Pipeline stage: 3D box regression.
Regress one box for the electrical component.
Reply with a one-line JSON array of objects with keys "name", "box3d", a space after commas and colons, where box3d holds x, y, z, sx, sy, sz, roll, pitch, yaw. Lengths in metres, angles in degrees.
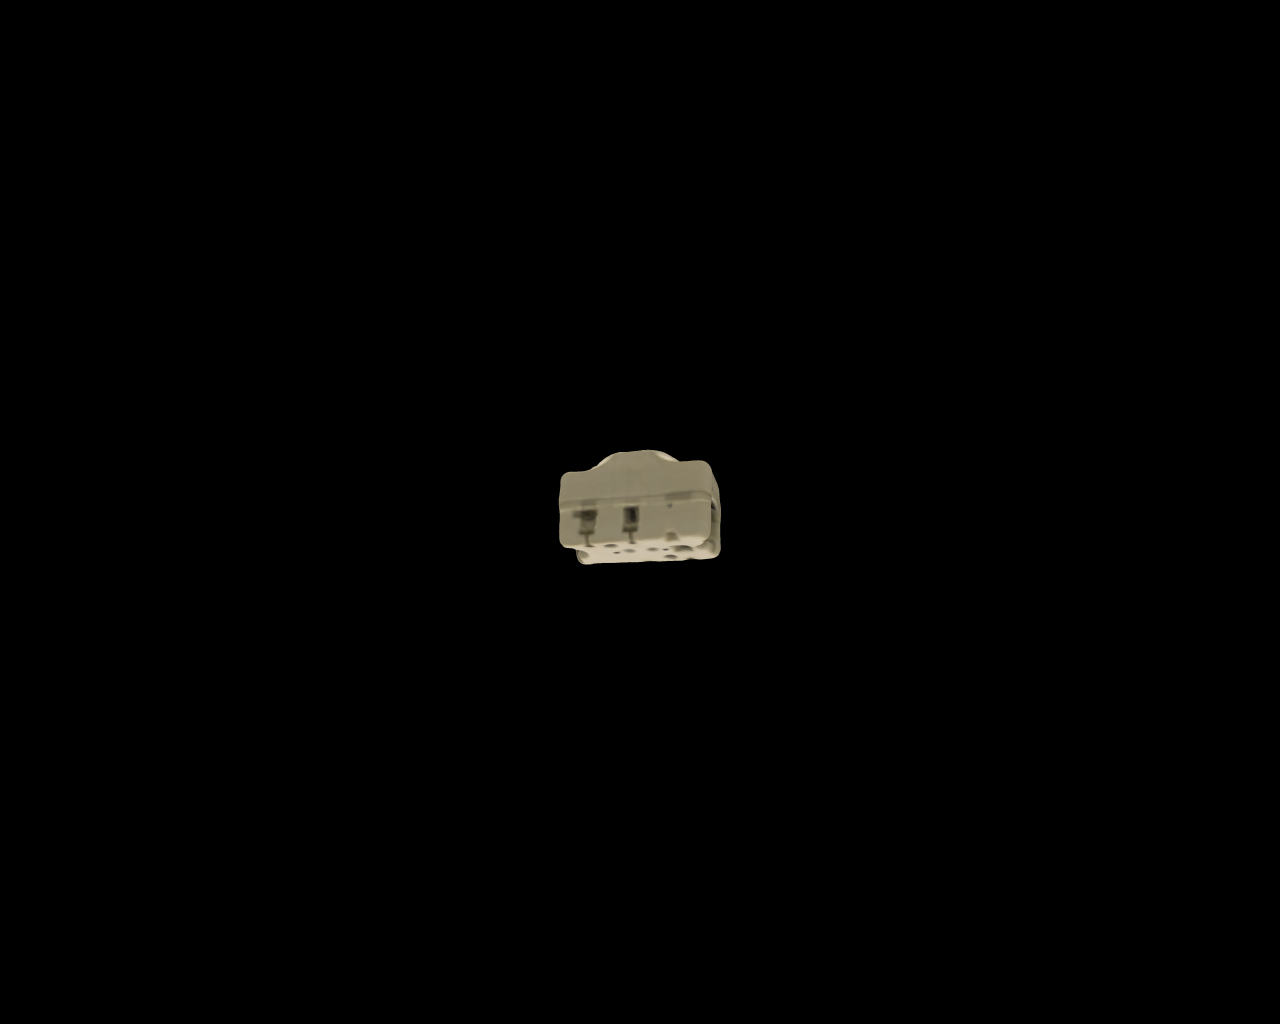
[{"name": "electrical component", "box3d": [0.001, -0.003, 0.650, 0.089, 0.056, 0.050, -4, -19, 12]}]
